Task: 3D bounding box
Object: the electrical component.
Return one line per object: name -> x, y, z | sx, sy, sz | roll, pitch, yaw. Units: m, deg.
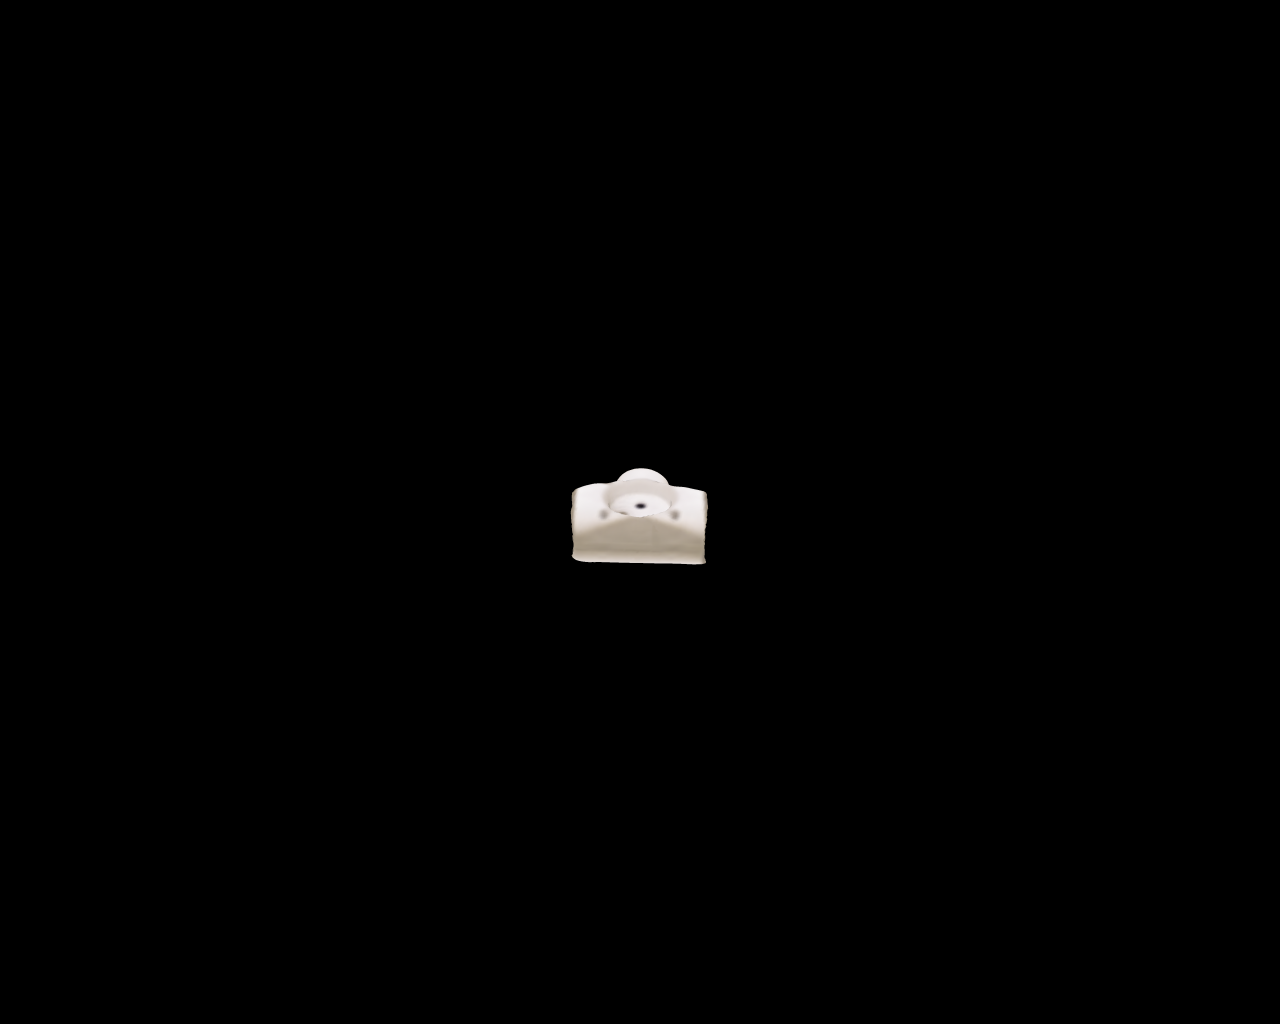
electrical component -> 0.001, -0.003, 0.650 | 0.077, 0.044, 0.079 | 2, 36, 2
